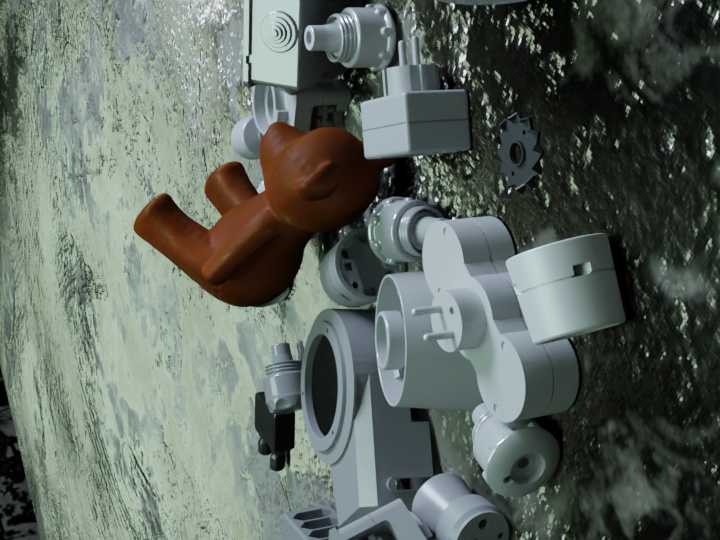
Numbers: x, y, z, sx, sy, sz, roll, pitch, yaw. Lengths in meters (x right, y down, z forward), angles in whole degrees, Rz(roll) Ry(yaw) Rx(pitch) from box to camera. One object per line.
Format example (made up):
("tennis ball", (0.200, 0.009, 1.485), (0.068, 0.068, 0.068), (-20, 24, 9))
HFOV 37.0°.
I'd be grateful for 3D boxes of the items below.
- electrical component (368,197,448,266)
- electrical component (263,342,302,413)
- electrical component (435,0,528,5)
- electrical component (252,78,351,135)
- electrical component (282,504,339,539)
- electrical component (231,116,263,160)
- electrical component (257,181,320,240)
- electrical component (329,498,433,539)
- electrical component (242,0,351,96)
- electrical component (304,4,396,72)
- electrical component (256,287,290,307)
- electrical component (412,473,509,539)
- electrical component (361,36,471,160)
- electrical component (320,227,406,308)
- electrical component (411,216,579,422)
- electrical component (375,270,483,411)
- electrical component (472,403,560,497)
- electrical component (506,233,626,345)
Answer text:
("electrical component", (0.039, -0.026, 0.726), (0.062, 0.048, 0.048), (4, 99, 58))
("electrical component", (-0.068, 0.098, 0.985), (0.043, 0.043, 0.062), (143, 119, -62))
("electrical component", (0.068, -0.175, 0.585), (0.080, 0.080, 0.051), (-173, 82, -65))
("electrical component", (-0.053, -0.137, 0.880), (0.089, 0.056, 0.050), (-131, 42, -51))
("electrical component", (-0.032, 0.259, 0.939), (0.083, 0.047, 0.075), (-152, 61, -61))
("electrical component", (-0.101, -0.123, 1.006), (0.078, 0.040, 0.040), (-175, 80, -65))
("electrical component", (-0.057, -0.053, 0.929), (0.065, 0.044, 0.044), (43, 134, 48))
("electrical component", (0.029, 0.246, 0.736), (0.105, 0.060, 0.186), (55, 158, 31))
("electrical component", (-0.045, -0.185, 0.807), (0.048, 0.100, 0.099), (13, 115, 22))
("electrical component", (-0.008, -0.166, 0.769), (0.048, 0.062, 0.048), (174, 90, -65))
("electrical component", (-0.103, 0.002, 1.036), (0.079, 0.044, 0.077), (119, 138, -52))
("electrical component", (0.066, 0.165, 0.709), (0.055, 0.045, 0.045), (-149, 57, -59))
("electrical component", (0.035, -0.114, 0.708), (0.066, 0.047, 0.076), (-175, 80, -65))
("electrical component", (0.000, 0.000, 0.803), (0.047, 0.055, 0.055), (149, 112, -68))
("electrical component", (0.067, 0.029, 0.641), (0.052, 0.074, 0.138), (113, 142, -47))
("electrical component", (0.046, 0.047, 0.732), (0.099, 0.064, 0.099), (178, 90, -78))
("electrical component", (0.088, 0.103, 0.650), (0.062, 0.048, 0.048), (-127, 38, -59))
("electrical component", (0.110, 0.011, 0.569), (0.055, 0.055, 0.047), (-31, 72, 63))
